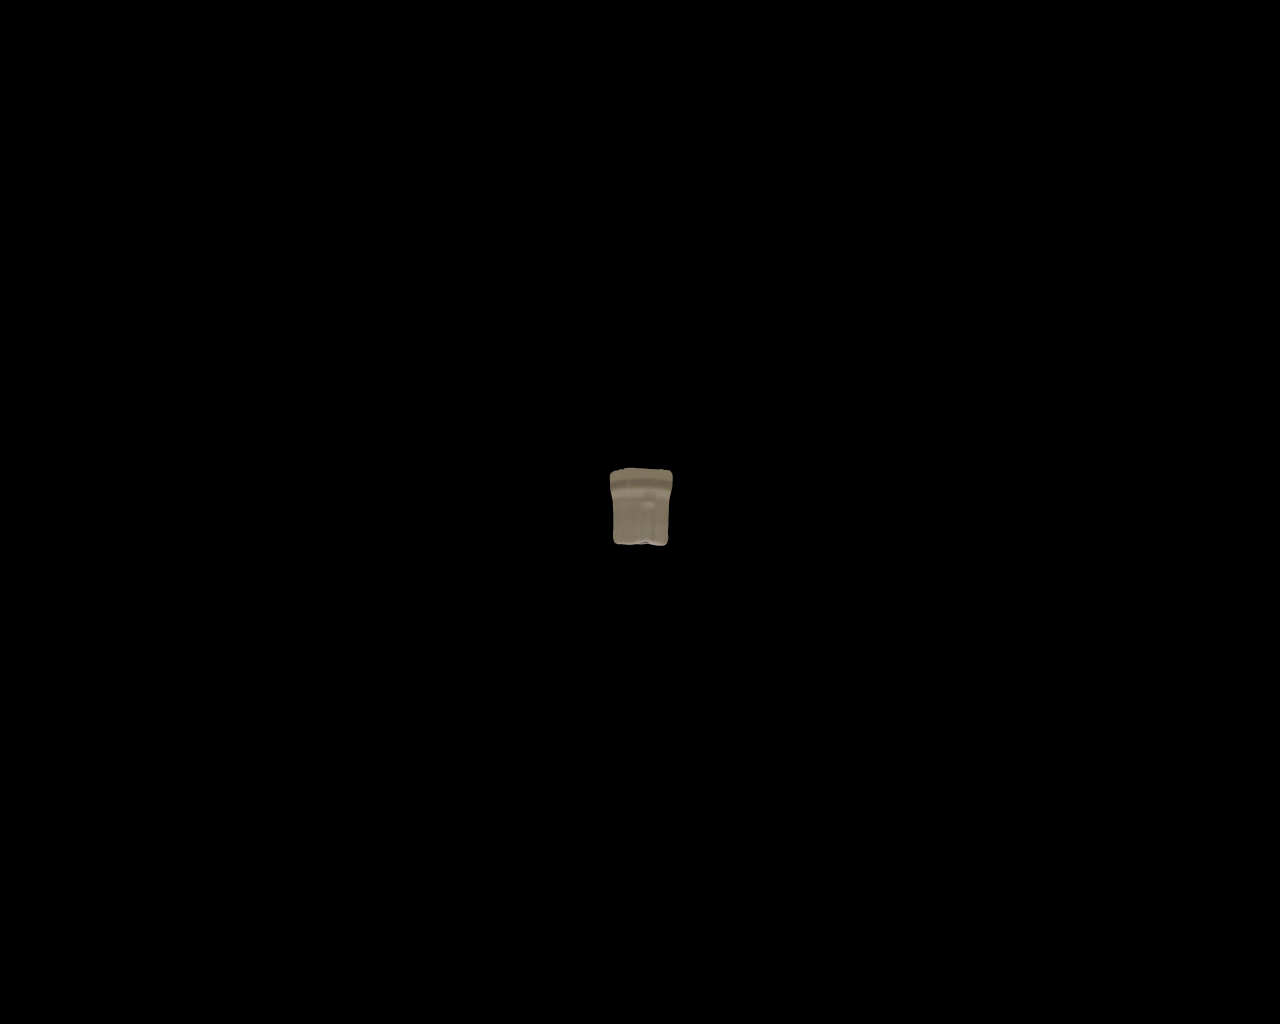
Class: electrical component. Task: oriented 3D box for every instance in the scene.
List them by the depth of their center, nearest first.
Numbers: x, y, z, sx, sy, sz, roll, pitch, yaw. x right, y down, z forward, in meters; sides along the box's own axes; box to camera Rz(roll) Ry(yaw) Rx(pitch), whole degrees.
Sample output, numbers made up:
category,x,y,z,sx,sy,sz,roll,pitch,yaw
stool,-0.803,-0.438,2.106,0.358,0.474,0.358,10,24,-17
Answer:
category,x,y,z,sx,sy,sz,roll,pitch,yaw
electrical component,0.001,-0.003,0.650,0.040,0.046,0.040,0,-7,0
